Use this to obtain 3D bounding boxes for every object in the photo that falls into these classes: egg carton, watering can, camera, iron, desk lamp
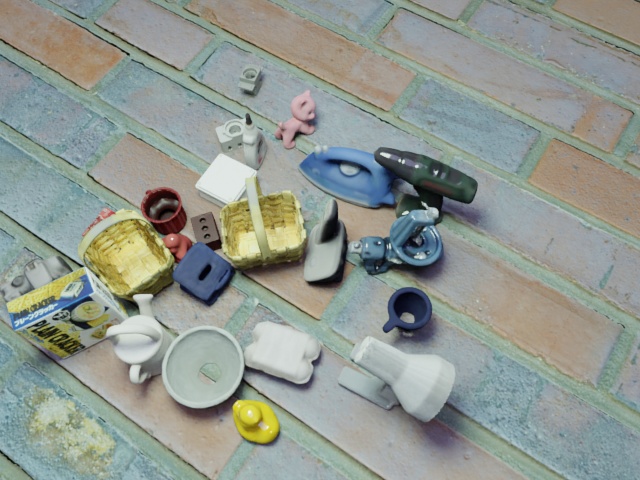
[{"bbox_3d":[-0.078,0.233,1.191,0.150,0.069,0.107,16,66,9],"label":"egg carton"},{"bbox_3d":[-0.362,0.195,1.148,0.101,0.194,0.172,-21,66,-8],"label":"watering can"},{"bbox_3d":[-0.597,0.119,1.242,0.143,0.101,0.136,-36,69,-14],"label":"camera"},{"bbox_3d":[0.065,-0.173,1.340,0.258,0.141,0.119,16,66,9],"label":"iron"},{"bbox_3d":[0.140,0.260,1.092,0.203,0.214,0.118,24,68,13],"label":"desk lamp"}]

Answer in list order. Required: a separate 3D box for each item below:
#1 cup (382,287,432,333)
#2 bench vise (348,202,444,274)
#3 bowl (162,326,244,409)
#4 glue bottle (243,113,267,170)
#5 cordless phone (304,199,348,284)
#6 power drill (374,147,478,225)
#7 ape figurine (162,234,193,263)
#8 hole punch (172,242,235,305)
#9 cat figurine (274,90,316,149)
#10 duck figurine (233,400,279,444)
[{"bbox_3d":[0.175,0.164,1.202,0.118,0.095,0.091,-39,69,-15],"label":"cup"},{"bbox_3d":[0.172,0.006,1.208,0.207,0.220,0.121,-22,66,-8],"label":"bench vise"},{"bbox_3d":[-0.233,0.266,1.177,0.167,0.075,0.167,-1,64,1],"label":"bowl"},{"bbox_3d":[-0.161,-0.243,1.363,0.037,0.173,0.078,11,65,7],"label":"glue bottle"},{"bbox_3d":[0.011,0.004,1.233,0.094,0.185,0.147,4,65,4],"label":"cordless phone"},{"bbox_3d":[0.224,-0.113,1.270,0.229,0.208,0.076,15,66,9],"label":"power drill"},{"bbox_3d":[-0.327,0.014,1.290,0.076,0.092,0.077,-35,68,-14],"label":"ape figurine"},{"bbox_3d":[-0.253,0.073,1.260,0.101,0.091,0.109,27,68,14],"label":"hole punch"},{"bbox_3d":[-0.057,-0.308,1.421,0.128,0.118,0.067,-41,70,-16],"label":"cat figurine"},{"bbox_3d":[-0.129,0.353,1.126,0.104,0.086,0.077,33,70,16],"label":"duck figurine"}]
